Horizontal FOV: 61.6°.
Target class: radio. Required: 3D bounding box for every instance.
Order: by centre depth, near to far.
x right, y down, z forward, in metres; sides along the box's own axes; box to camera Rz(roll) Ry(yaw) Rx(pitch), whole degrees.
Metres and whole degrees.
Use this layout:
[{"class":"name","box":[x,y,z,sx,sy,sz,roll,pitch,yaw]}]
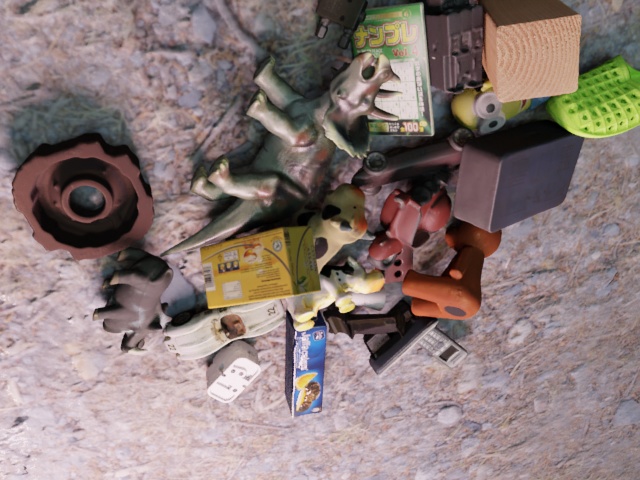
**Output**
[{"class":"radio","box":[0.310,-0.102,0.835,0.229,0.073,0.131,-18,125,-34]}]

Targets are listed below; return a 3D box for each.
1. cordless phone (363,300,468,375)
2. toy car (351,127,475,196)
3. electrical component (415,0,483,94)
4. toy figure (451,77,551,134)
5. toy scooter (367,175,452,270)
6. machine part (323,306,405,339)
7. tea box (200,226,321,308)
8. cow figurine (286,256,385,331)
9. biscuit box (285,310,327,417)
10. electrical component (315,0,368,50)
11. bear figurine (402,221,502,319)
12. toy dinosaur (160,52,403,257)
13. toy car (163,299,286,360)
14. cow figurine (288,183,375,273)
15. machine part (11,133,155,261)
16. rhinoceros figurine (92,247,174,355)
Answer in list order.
[{"class":"cordless phone","box":[0.184,0.210,1.007,0.146,0.089,0.184,-46,124,10]},{"class":"toy car","box":[0.141,-0.122,0.822,0.202,0.089,0.053,-15,75,-6]},{"class":"electrical component","box":[0.162,-0.273,0.723,0.058,0.115,0.134,-23,122,-18]},{"class":"toy figure","box":[0.285,-0.223,0.809,0.180,0.089,0.082,-32,105,-8]},{"class":"toy scooter","box":[0.142,-0.043,0.818,0.184,0.075,0.135,-39,151,-27]},{"class":"machine part","box":[0.078,0.143,0.934,0.139,0.039,0.084,-2,138,12]},{"class":"tea box","box":[-0.089,0.041,0.777,0.068,0.170,0.098,-4,85,-55]},{"class":"cow figurine","box":[0.019,0.073,0.889,0.167,0.098,0.068,-23,152,-10]},{"class":"biscuit box","box":[-0.027,0.219,0.960,0.059,0.063,0.202,-5,118,-15]},{"class":"electrical component","box":[0.031,-0.305,0.709,0.063,0.021,0.094,27,108,8]},{"class":"bear figurine","box":[0.230,0.029,0.906,0.132,0.196,0.120,6,154,26]},{"class":"toy dinosaur","box":[-0.051,-0.104,0.756,0.192,0.131,0.404,28,114,-22]},{"class":"toy car","box":[-0.157,0.138,0.884,0.202,0.056,0.073,-21,121,-5]},{"class":"cow figurine","box":[-0.002,-0.002,0.808,0.085,0.127,0.195,21,112,-46]},{"class":"machine part","box":[-0.318,-0.059,0.737,0.179,0.056,0.179,-7,119,-13]},{"class":"rhinoceros figurine","box":[-0.276,0.095,0.808,0.112,0.073,0.190,15,125,-20]}]
